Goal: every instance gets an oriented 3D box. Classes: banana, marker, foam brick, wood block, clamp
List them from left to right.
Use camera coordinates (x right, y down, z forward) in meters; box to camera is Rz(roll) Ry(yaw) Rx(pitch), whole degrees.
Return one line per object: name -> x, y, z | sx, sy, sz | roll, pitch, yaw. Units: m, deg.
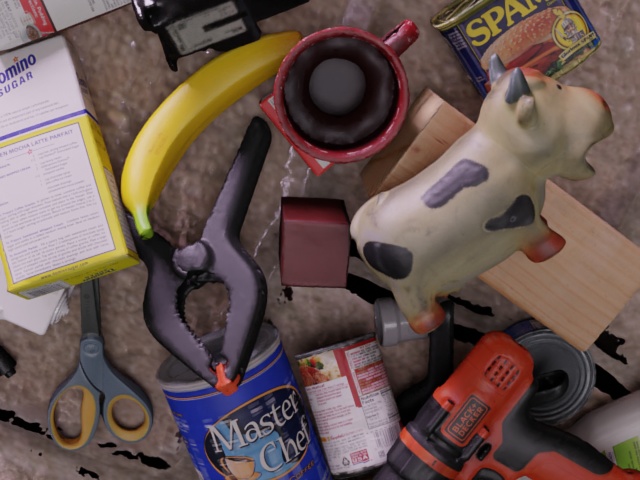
marker -> -0.288, 0.064, 0.867 | 0.020, 0.020, 0.121 | -33, 104, 7
clamp -> -0.104, 0.017, 0.805 | 0.164, 0.036, 0.210 | -12, 70, 7
banana -> -0.091, -0.089, 0.803 | 0.070, 0.037, 0.197 | 32, 78, 22
foam brick -> -0.005, 0.001, 0.828 | 0.051, 0.078, 0.053 | 3, 105, -4
clamp -> 0.118, 0.137, 0.866 | 0.120, 0.039, 0.172 | 28, 124, 8
wood block -> 0.142, -0.017, 0.821 | 0.206, 0.091, 0.090 | 35, 102, -11

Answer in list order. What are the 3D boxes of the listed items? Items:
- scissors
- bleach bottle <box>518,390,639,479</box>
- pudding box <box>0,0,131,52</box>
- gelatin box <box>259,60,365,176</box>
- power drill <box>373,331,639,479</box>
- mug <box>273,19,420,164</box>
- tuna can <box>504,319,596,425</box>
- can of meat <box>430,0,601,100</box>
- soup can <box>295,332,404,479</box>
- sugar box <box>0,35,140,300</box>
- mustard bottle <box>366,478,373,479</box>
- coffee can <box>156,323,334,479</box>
scissors -> -0.167, 0.094, 0.862 | 0.096, 0.016, 0.202 | 15, 117, -13
bleach bottle -> 0.269, 0.168, 0.892 | 0.251, 0.068, 0.102 | -16, 104, 5
pudding box -> -0.201, -0.197, 0.776 | 0.113, 0.039, 0.090 | -23, 114, -5
gelatin box -> 0.009, -0.105, 0.824 | 0.089, 0.030, 0.073 | -38, 102, 8
power drill -> 0.144, 0.188, 0.802 | 0.187, 0.057, 0.184 | 37, 96, -6
mug -> 0.023, -0.115, 0.762 | 0.117, 0.081, 0.093 | -43, 101, 9
tuna can -> 0.182, 0.109, 0.886 | 0.086, 0.034, 0.086 | 0, 105, -2
can of meat -> 0.148, -0.156, 0.801 | 0.102, 0.057, 0.084 | -33, 107, 8
soup can -> 0.027, 0.132, 0.854 | 0.068, 0.068, 0.102 | -18, 85, 3
sugar box -> -0.204, -0.053, 0.790 | 0.093, 0.048, 0.176 | -18, 78, 1
mustard bottle -> 0.014, 0.261, 0.883 | 0.096, 0.058, 0.192 | 39, 119, 12
coffee can -> -0.058, 0.151, 0.855 | 0.103, 0.103, 0.140 | -19, 105, 3
